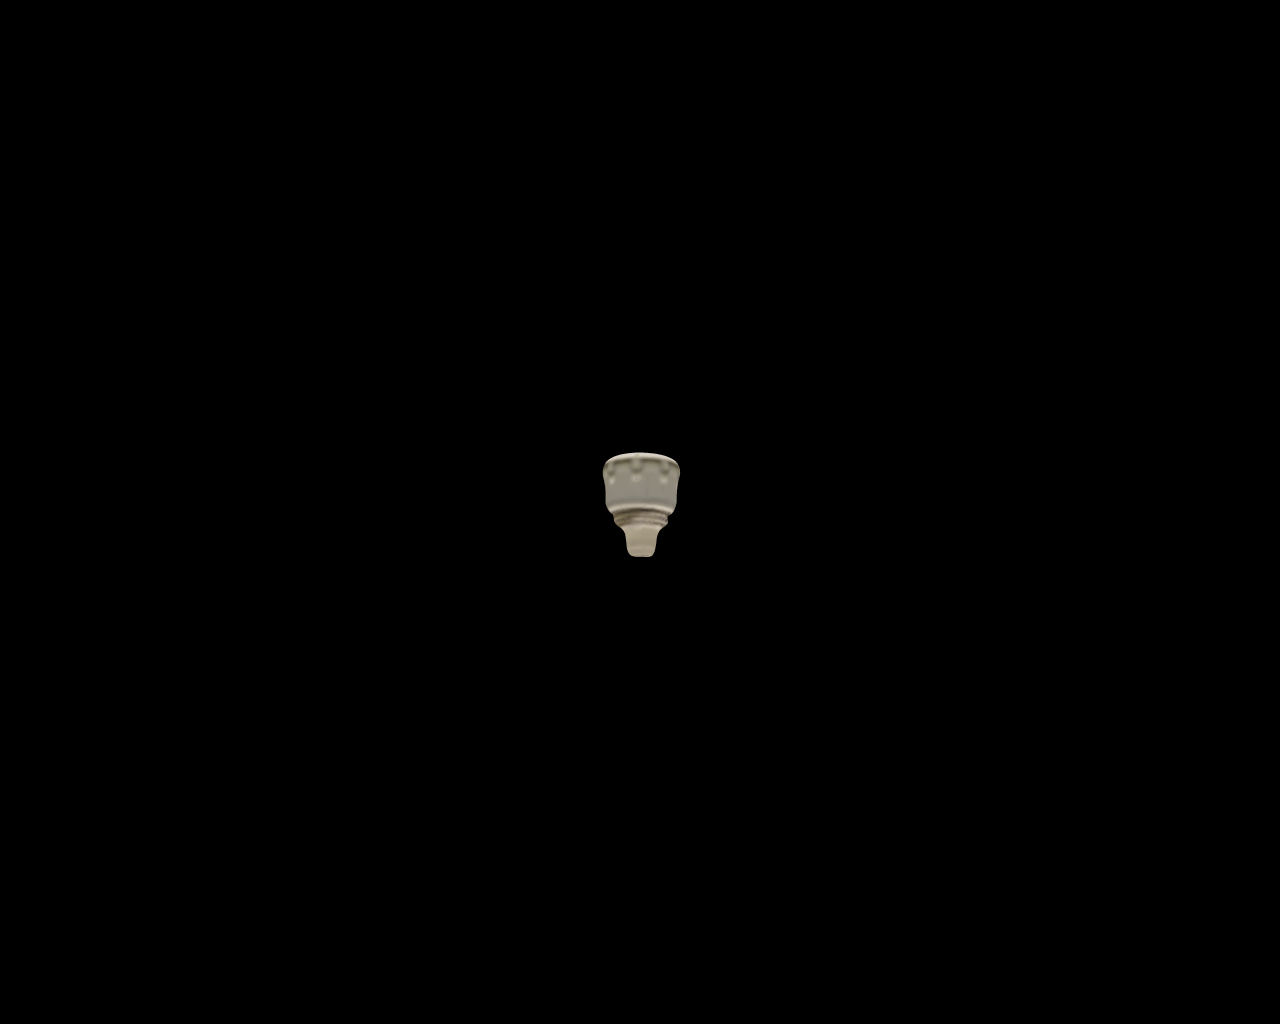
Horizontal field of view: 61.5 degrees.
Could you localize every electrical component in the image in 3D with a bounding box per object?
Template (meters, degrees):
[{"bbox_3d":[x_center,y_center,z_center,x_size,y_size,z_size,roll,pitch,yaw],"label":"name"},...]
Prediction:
[{"bbox_3d":[0.001,-0.003,0.650,0.048,0.062,0.048,0,-12,0],"label":"electrical component"}]
